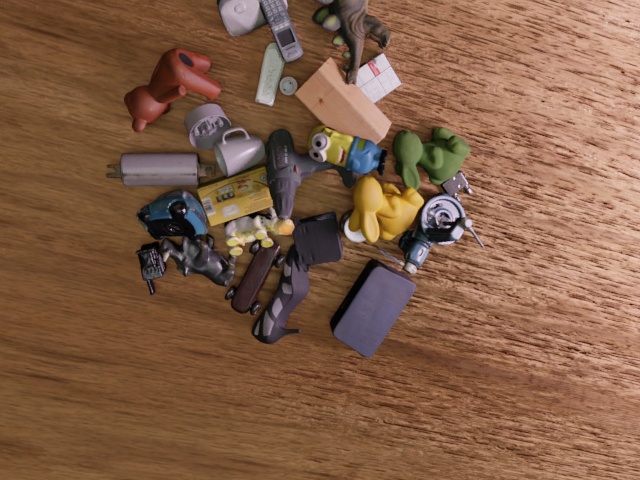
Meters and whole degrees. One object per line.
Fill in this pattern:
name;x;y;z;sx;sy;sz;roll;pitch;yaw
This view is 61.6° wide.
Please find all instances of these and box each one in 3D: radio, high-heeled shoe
radio;0.131;0.172;1.378;0.131;0.073;0.229;30;97;-12
high-heeled shoe;-0.109;0.138;1.358;0.145;0.086;0.248;-3;83;28

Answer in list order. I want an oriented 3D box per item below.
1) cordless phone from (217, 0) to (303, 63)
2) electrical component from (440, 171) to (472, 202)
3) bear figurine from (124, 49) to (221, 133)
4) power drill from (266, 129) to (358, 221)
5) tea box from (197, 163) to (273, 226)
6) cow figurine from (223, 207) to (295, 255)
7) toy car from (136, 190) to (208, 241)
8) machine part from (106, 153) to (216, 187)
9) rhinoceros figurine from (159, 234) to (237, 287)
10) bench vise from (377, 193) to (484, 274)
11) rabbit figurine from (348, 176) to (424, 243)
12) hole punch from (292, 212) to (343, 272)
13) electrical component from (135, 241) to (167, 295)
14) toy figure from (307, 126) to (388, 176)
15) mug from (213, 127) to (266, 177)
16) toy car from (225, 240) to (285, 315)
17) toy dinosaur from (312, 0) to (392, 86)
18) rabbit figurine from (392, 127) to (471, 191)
cordless phone;-0.127;-0.463;1.175;0.147;0.089;0.184;-25;106;-1
electrical component;0.339;-0.143;1.350;0.063;0.021;0.094;-37;105;3
bear figurine;-0.334;-0.322;1.185;0.196;0.120;0.132;-41;151;29
power drill;-0.023;-0.150;1.231;0.207;0.086;0.232;-9;64;-13
tea box;-0.193;-0.108;1.267;0.170;0.068;0.098;-17;108;-4
cow figurine;-0.148;-0.033;1.285;0.167;0.098;0.068;-16;143;0
toy car;-0.334;-0.063;1.244;0.162;0.103;0.109;-3;140;16
machine part;-0.363;-0.162;1.229;0.243;0.079;0.079;-2;104;-6
rhinoceros figurine;-0.292;0.045;1.297;0.190;0.073;0.112;30;109;-15
bench vise;0.276;-0.018;1.273;0.129;0.241;0.223;43;79;-12
rabbit figurine;0.129;-0.080;1.245;0.173;0.122;0.162;33;91;-45
hole punch;-0.003;-0.004;1.317;0.116;0.092;0.142;-8;107;12
electrical component;-0.398;0.070;1.283;0.048;0.075;0.119;-14;101;-3
toy figure;0.059;-0.195;1.182;0.180;0.089;0.082;15;103;1
mug;-0.184;-0.211;1.233;0.107;0.081;0.109;-23;128;-22
toy car;-0.159;0.090;1.330;0.089;0.053;0.202;28;98;8
toy dinosaur;0.077;-0.574;1.169;0.199;0.105;0.470;6;94;-5
rabbit figurine;0.238;-0.204;1.277;0.170;0.121;0.159;12;124;-24
